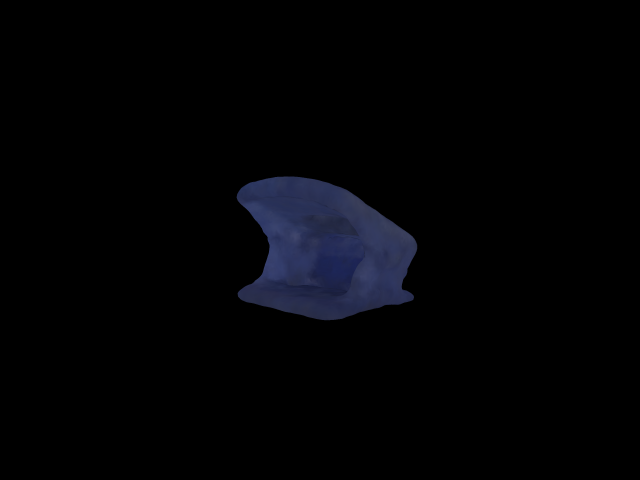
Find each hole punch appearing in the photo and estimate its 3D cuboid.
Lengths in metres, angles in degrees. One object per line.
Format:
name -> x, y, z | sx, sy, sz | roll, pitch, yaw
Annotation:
hole punch -> 0.004, 0.001, 0.400 | 0.108, 0.091, 0.101 | 6, 9, 43
